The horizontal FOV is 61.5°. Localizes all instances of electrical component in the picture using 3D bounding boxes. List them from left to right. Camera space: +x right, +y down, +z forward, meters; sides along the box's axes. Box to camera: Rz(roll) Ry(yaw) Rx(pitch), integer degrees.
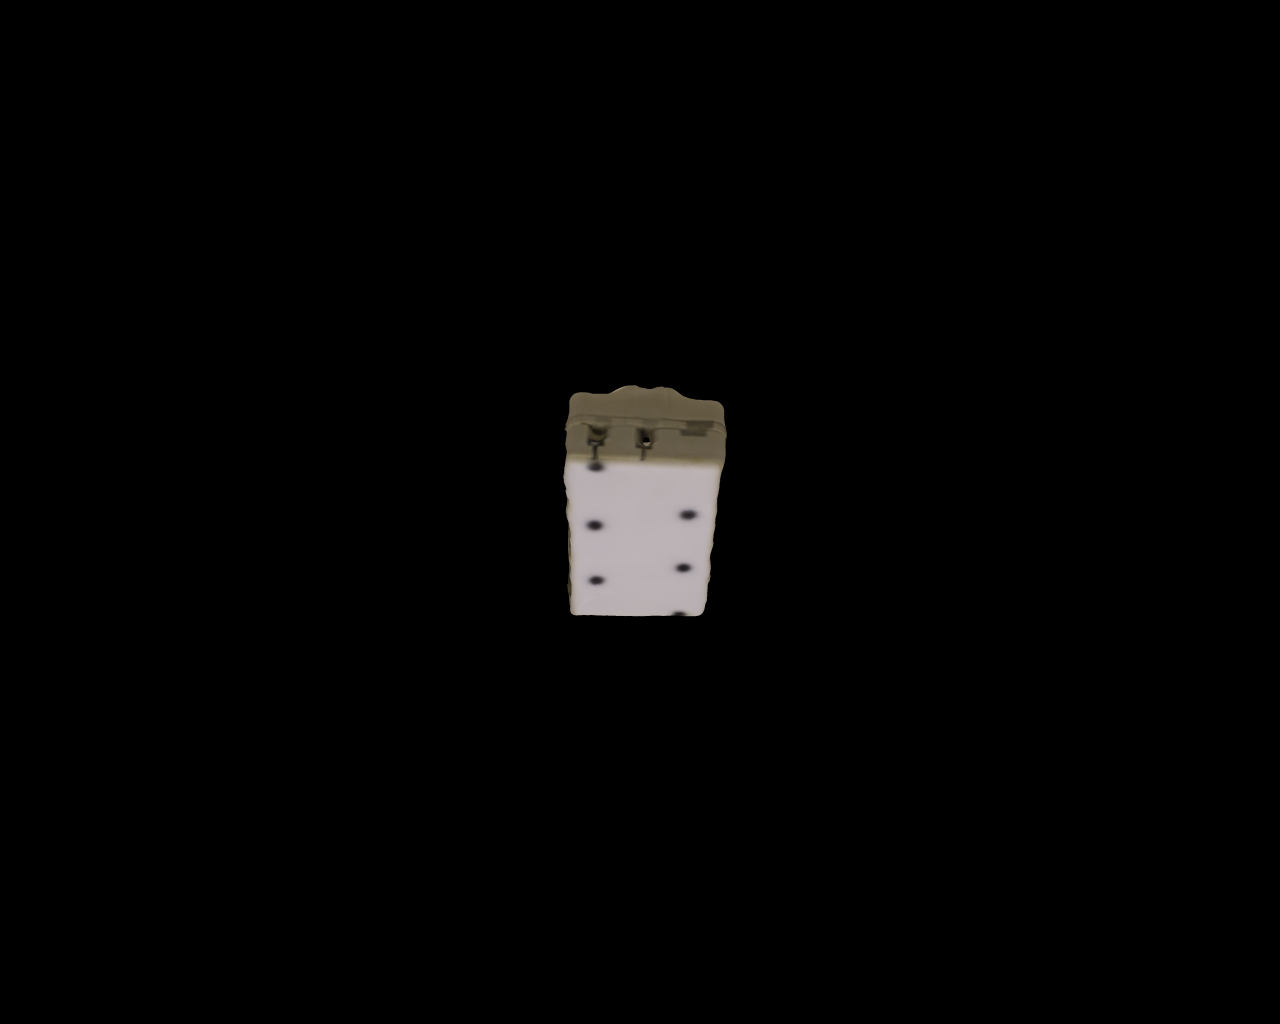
[{"bbox_3d":[0.001,-0.003,0.650,0.089,0.062,0.150,2,-40,-2],"label":"electrical component"}]
